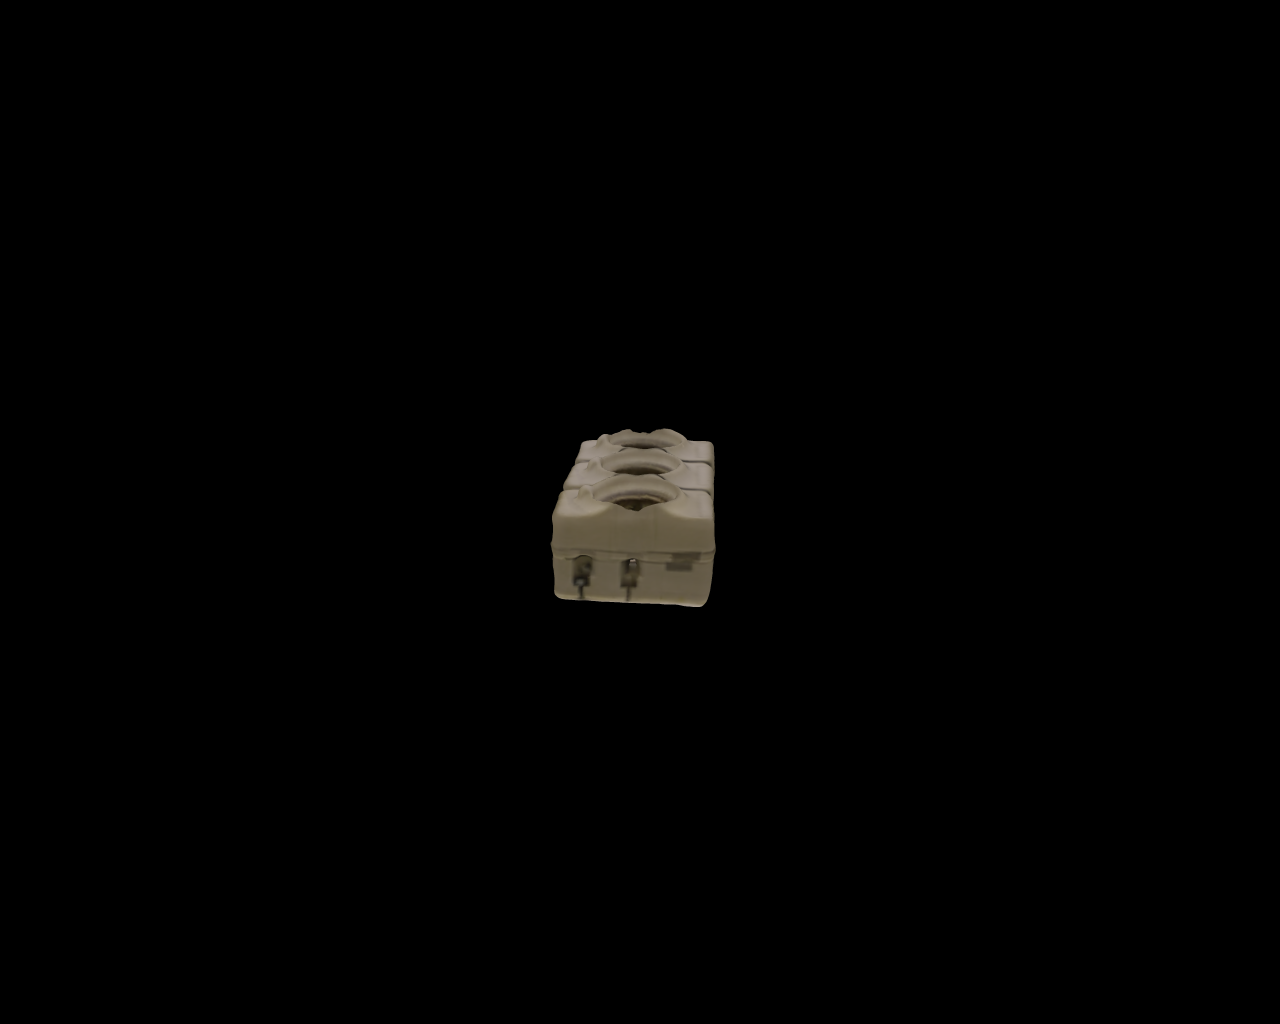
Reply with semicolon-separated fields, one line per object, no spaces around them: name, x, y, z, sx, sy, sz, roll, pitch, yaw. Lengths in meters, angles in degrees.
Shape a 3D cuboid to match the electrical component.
electrical component;0.001;-0.003;0.650;0.089;0.061;0.150;1;20;3
